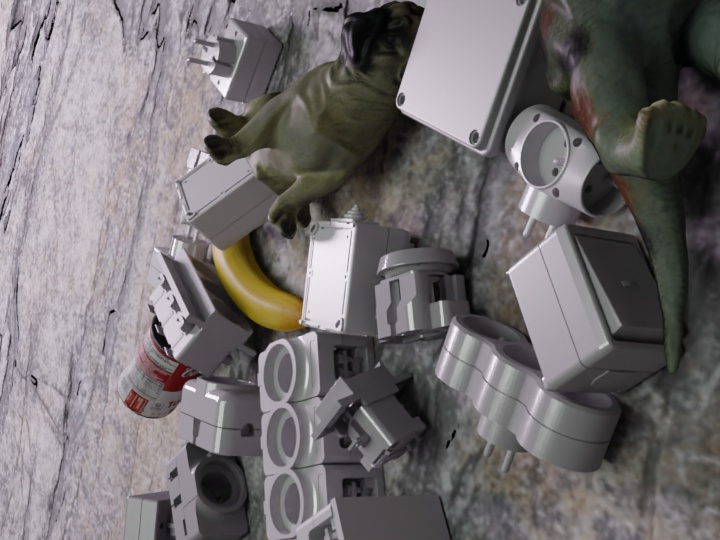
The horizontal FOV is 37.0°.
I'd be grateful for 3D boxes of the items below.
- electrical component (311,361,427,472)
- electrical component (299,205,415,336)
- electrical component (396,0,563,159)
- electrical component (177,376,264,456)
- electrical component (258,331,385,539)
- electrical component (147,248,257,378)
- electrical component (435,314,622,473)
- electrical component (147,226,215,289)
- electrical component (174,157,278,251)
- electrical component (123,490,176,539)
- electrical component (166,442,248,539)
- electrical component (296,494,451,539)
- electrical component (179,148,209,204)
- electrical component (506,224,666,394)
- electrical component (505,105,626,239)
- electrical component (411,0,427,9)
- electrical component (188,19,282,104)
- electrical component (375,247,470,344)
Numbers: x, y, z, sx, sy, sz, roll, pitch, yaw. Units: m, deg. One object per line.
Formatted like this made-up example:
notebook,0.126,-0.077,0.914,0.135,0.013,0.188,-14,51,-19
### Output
electrical component,0.010,0.107,0.772,0.063,0.081,0.042,50,128,19
electrical component,0.000,0.000,0.810,0.062,0.061,0.096,6,89,56
electrical component,0.086,-0.138,0.713,0.109,0.056,0.108,39,116,51
electrical component,-0.123,0.129,0.974,0.095,0.054,0.059,7,90,56
electrical component,-0.035,0.131,0.838,0.089,0.062,0.150,-25,64,51
electrical component,-0.151,0.040,0.990,0.063,0.079,0.121,-50,35,8
electrical component,0.095,0.088,0.664,0.138,0.052,0.073,37,115,52
electrical component,-0.174,-0.012,1.078,0.066,0.047,0.076,31,110,53
electrical component,-0.118,-0.064,0.968,0.096,0.061,0.061,-35,45,9
electrical component,-0.175,0.241,1.028,0.077,0.066,0.047,2,85,27
electrical component,-0.140,0.207,0.988,0.056,0.050,0.089,-45,50,43
electrical component,0.020,0.232,0.716,0.062,0.089,0.150,-44,50,43
electrical component,-0.150,-0.086,1.060,0.066,0.048,0.055,26,98,54
electrical component,0.133,0.016,0.613,0.061,0.062,0.096,-44,50,43
electrical component,0.121,-0.051,0.657,0.077,0.044,0.079,45,121,49
electrical component,0.070,-0.223,0.763,0.043,0.043,0.081,51,125,47
electrical component,-0.124,-0.199,1.013,0.047,0.077,0.065,52,126,46
electrical component,0.042,0.017,0.750,0.078,0.058,0.057,-20,71,52
